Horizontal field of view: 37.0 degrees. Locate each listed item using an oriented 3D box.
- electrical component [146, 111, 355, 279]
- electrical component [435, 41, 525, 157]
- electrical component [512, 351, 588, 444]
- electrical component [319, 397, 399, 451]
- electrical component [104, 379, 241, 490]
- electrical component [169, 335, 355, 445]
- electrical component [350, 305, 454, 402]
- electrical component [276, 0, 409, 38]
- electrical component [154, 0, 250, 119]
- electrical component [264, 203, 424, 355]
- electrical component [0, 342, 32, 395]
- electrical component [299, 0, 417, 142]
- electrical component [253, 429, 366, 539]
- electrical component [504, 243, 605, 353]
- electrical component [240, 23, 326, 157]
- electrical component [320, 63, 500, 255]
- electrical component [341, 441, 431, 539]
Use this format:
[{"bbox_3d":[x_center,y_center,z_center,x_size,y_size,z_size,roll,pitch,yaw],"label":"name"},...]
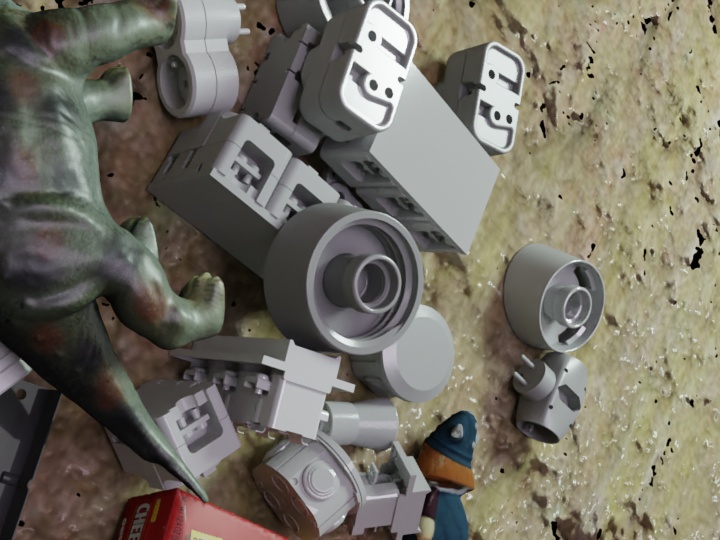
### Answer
[{"bbox_3d":[-0.066,-0.046,0.794,0.150,0.089,0.061,40,63,-31],"label":"electrical component"},{"bbox_3d":[0.104,-0.149,0.963,0.054,0.059,0.095,20,74,-37],"label":"electrical component"},{"bbox_3d":[0.170,0.110,1.010,0.079,0.043,0.077,43,62,-29],"label":"electrical component"},{"bbox_3d":[-0.007,0.123,0.863,0.065,0.044,0.044,6,83,-34],"label":"electrical component"},{"bbox_3d":[-0.129,0.111,0.730,0.050,0.089,0.055,-31,106,-37],"label":"electrical component"},{"bbox_3d":[-0.074,0.083,0.757,0.079,0.121,0.063,22,75,-36],"label":"electrical component"},{"bbox_3d":[0.036,0.069,0.896,0.080,0.051,0.080,3,85,-40],"label":"electrical component"},{"bbox_3d":[-0.007,-0.221,0.874,0.108,0.060,0.108,3,85,-40],"label":"electrical component"},{"bbox_3d":[-0.113,-0.183,0.790,0.074,0.052,0.138,-13,95,-40],"label":"electrical component"},{"bbox_3d":[-0.005,0.008,0.743,0.108,0.060,0.108,-3,96,-35],"label":"electrical component"},{"bbox_3d":[-0.261,0.067,0.632,0.113,0.078,0.057,-41,109,-34],"label":"electrical component"},{"bbox_3d":[-0.004,-0.147,0.805,0.054,0.059,0.095,31,67,-34],"label":"electrical component"},{"bbox_3d":[-0.038,0.160,0.810,0.051,0.080,0.080,-36,110,-29],"label":"electrical component"},{"bbox_3d":[0.185,0.028,1.031,0.099,0.064,0.099,-10,107,-35],"label":"electrical component"},{"bbox_3d":[-0.049,-0.136,0.840,0.056,0.050,0.089,33,66,-33],"label":"electrical component"},{"bbox_3d":[0.041,-0.089,0.888,0.150,0.062,0.089,43,61,-41],"label":"electrical component"},{"bbox_3d":[0.017,0.182,0.861,0.064,0.042,0.081,-2,121,-19],"label":"electrical component"}]
